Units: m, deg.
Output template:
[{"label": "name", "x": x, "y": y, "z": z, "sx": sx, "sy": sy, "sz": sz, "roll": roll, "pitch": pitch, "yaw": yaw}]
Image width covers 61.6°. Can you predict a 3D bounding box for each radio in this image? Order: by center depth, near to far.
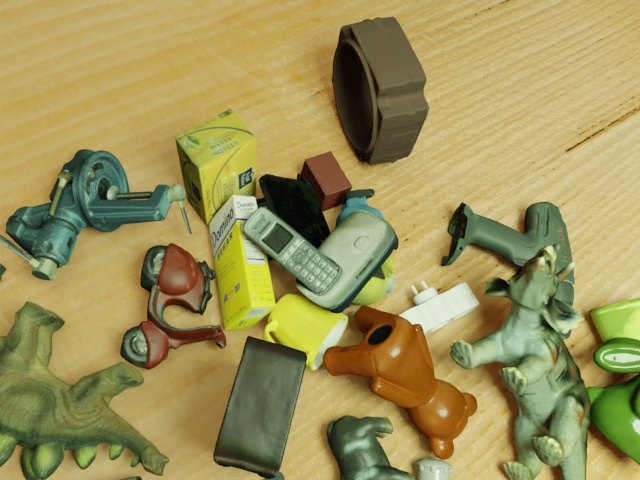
[{"label": "radio", "x": -0.072, "y": 0.202, "z": 0.635, "sx": 0.073, "sy": 0.229, "sz": 0.131, "roll": 15, "pitch": 68, "yaw": 0}]

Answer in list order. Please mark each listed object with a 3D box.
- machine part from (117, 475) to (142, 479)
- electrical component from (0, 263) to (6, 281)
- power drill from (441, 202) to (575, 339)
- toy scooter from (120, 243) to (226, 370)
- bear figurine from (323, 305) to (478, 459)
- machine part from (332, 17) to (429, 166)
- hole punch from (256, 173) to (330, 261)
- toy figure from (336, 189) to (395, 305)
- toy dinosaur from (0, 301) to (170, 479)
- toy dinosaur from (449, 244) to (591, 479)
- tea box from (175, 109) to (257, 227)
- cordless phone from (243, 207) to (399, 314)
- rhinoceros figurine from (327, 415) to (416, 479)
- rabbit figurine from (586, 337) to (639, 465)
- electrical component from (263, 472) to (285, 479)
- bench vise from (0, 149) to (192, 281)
[{"label": "machine part", "x": -0.292, "y": 0.330, "z": 0.622, "sx": 0.243, "sy": 0.079, "sz": 0.079, "roll": -8, "pitch": 66, "yaw": -11}, {"label": "electrical component", "x": -0.486, "y": 0.043, "z": 0.766, "sx": 0.063, "sy": 0.021, "sz": 0.094, "roll": 23, "pitch": 62, "yaw": 3}, {"label": "power drill", "x": 0.305, "y": 0.030, "z": 0.857, "sx": 0.207, "sy": 0.086, "sz": 0.232, "roll": 13, "pitch": 64, "yaw": 3}, {"label": "toy scooter", "x": -0.192, "y": 0.094, "z": 0.756, "sx": 0.135, "sy": 0.075, "sz": 0.184, "roll": 10, "pitch": 63, "yaw": -9}, {"label": "bear figurine", "x": 0.119, "y": 0.193, "z": 0.735, "sx": 0.120, "sy": 0.132, "sz": 0.195, "roll": -50, "pitch": 115, "yaw": -30}, {"label": "machine part", "x": 0.090, "y": -0.241, "z": 0.888, "sx": 0.087, "sy": 0.201, "sz": 0.201, "roll": -14, "pitch": 67, "yaw": -12}, {"label": "hole punch", "x": -0.057, "y": -0.031, "z": 0.839, "sx": 0.115, "sy": 0.092, "sz": 0.142, "roll": 3, "pitch": 53, "yaw": -45}, {"label": "toy figure", "x": 0.063, "y": 0.012, "z": 0.830, "sx": 0.089, "sy": 0.082, "sz": 0.180, "roll": -12, "pitch": 73, "yaw": 7}, {"label": "toy dinosaur", "x": -0.394, "y": 0.176, "z": 0.672, "sx": 0.472, "sy": 0.105, "sz": 0.198, "roll": 28, "pitch": 67, "yaw": 11}, {"label": "toy dinosaur", "x": 0.310, "y": 0.199, "z": 0.739, "sx": 0.192, "sy": 0.131, "sz": 0.404, "roll": -28, "pitch": 102, "yaw": -31}, {"label": "tea box", "x": -0.151, "y": -0.103, "z": 0.804, "sx": 0.098, "sy": 0.169, "sz": 0.068, "roll": -33, "pitch": 71, "yaw": -19}, {"label": "cordless phone", "x": -0.001, "y": -0.003, "z": 0.739, "sx": 0.184, "sy": 0.088, "sz": 0.146, "roll": 39, "pitch": 84, "yaw": 7}, {"label": "rhinoceros figurine", "x": 0.062, "y": 0.318, "z": 0.683, "sx": 0.112, "sy": 0.073, "sz": 0.190, "roll": -8, "pitch": 65, "yaw": -14}, {"label": "rabbit figurine", "x": 0.460, "y": 0.202, "z": 0.745, "sx": 0.159, "sy": 0.170, "sz": 0.121, "roll": 44, "pitch": 23, "yaw": 28}, {"label": "electrical component", "x": -0.034, "y": 0.351, "z": 0.668, "sx": 0.075, "sy": 0.047, "sz": 0.119, "roll": -17, "pitch": 69, "yaw": -16}, {"label": "bench vise", "x": -0.313, "y": -0.044, "z": 0.769, "sx": 0.241, "sy": 0.128, "sz": 0.224, "roll": -2, "pitch": 43, "yaw": 11}]
